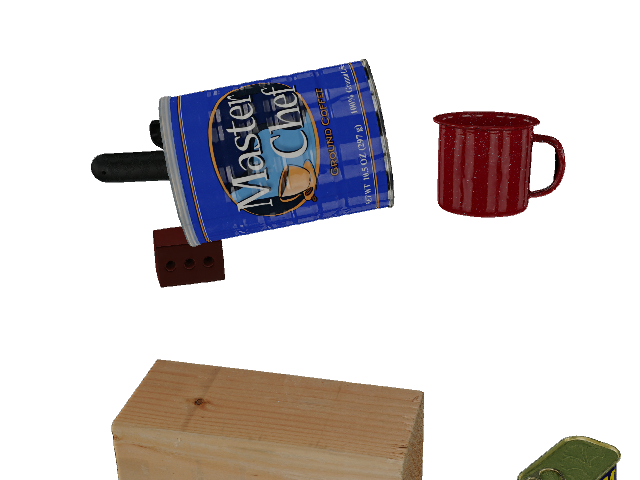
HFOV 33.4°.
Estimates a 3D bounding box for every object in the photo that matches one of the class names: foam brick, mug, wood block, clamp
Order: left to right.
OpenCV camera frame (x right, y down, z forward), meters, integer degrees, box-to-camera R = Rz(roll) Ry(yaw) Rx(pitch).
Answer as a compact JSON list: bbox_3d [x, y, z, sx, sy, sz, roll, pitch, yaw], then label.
[{"bbox_3d":[-0.154,0.017,1.245,0.078,0.053,0.051,-7,27,-9],"label":"foam brick"},{"bbox_3d":[-0.110,-0.067,0.931,0.172,0.039,0.120,12,33,26],"label":"clamp"},{"bbox_3d":[-0.034,0.156,0.773,0.206,0.090,0.090,5,28,14],"label":"wood block"},{"bbox_3d":[0.157,-0.067,0.946,0.117,0.081,0.093,4,15,14],"label":"mug"}]

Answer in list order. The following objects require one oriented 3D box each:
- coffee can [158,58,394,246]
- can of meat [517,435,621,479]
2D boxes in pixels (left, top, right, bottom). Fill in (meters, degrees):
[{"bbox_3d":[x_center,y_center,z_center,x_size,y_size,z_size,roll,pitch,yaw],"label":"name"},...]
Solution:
[{"bbox_3d":[-0.029,-0.059,0.721,0.140,0.103,0.103,-11,0,-1],"label":"coffee can"},{"bbox_3d":[0.218,0.233,0.933,0.058,0.084,0.101,13,27,41],"label":"can of meat"}]
